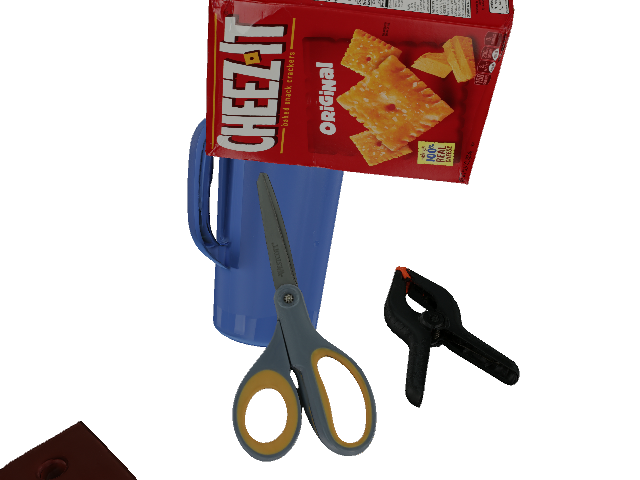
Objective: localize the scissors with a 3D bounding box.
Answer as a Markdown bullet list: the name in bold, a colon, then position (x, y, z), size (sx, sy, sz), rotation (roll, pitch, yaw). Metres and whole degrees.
- **scissors**: position (-0.034, 0.053, 0.678), size (0.096, 0.202, 0.016), rotation (-26, -25, -9)

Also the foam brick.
- **foam brick**: position (-0.108, 0.134, 0.495), size (0.052, 0.051, 0.078), rotation (-30, 43, -29)

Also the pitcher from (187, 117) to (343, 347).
- **pitcher**: position (-0.054, -0.020, 1.078), size (0.149, 0.243, 0.145), rotation (7, 12, 3)

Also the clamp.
- **clamp**: position (0.124, 0.093, 1.076), size (0.120, 0.171, 0.039), rotation (1, -45, -19)

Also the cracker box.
- **cracker box**: position (0.023, -0.127, 0.802), size (0.213, 0.072, 0.164), rotation (6, -39, -2)
